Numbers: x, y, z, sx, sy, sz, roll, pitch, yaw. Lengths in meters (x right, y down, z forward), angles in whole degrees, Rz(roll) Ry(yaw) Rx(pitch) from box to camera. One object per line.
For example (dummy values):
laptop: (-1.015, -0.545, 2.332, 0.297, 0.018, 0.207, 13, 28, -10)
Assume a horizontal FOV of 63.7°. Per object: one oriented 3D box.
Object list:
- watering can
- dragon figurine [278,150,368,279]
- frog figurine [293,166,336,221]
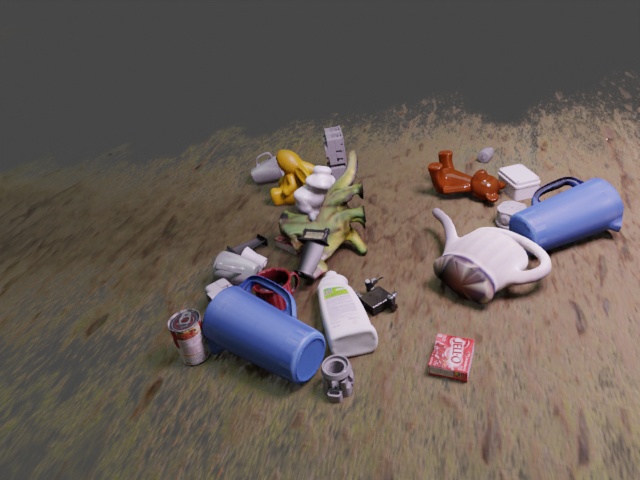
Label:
watering can: (0.349, 0.028, 1.200, 0.227, 0.102, 0.351, -31, 38, -29)
dragon figurine: (0.004, -0.069, 1.378, 0.242, 0.119, 0.420, -8, 52, 6)
frog figurine: (-0.016, -0.147, 1.524, 0.138, 0.156, 0.124, -19, 31, -15)
